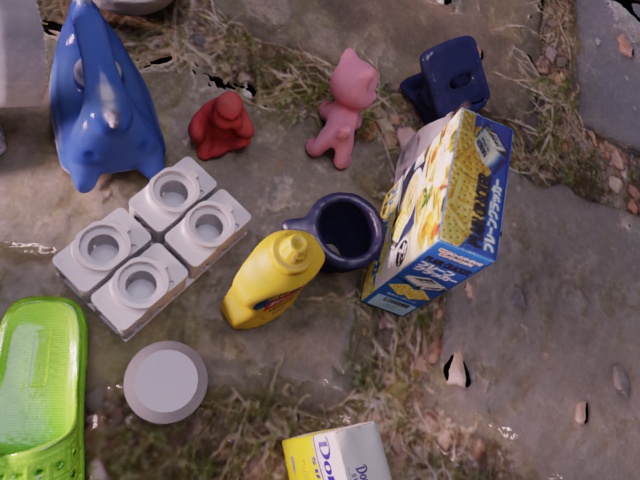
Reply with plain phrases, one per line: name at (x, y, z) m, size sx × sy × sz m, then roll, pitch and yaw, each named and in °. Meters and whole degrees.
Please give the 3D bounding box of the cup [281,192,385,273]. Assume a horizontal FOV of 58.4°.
cup at (0.006, 0.002, 0.667) m, size 0.118 × 0.095 × 0.091 m, roll 3°, pitch 68°, yaw -16°

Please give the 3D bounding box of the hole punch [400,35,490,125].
hole punch at (0.189, -0.223, 0.815) m, size 0.109 × 0.091 × 0.101 m, roll -28°, pitch 79°, yaw -25°

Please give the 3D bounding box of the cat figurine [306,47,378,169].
cat figurine at (0.037, -0.174, 0.733) m, size 0.067 × 0.117 × 0.128 m, roll 18°, pitch 65°, yaw -10°

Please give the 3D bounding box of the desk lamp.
desk lamp at (-0.362, -0.150, 0.546) m, size 0.204 × 0.213 × 0.118 m, roll -19°, pitch 76°, yaw -23°

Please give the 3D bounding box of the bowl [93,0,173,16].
bowl at (-0.250, -0.348, 0.737) m, size 0.168 × 0.074 × 0.167 m, roll 6°, pitch 67°, yaw -15°

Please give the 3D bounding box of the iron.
iron at (-0.249, -0.190, 0.638) m, size 0.119 × 0.141 × 0.258 m, roll -13°, pitch 74°, yaw -21°

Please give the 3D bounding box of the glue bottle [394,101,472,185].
glue bottle at (0.142, -0.118, 0.713) m, size 0.037 × 0.173 × 0.078 m, roll 18°, pitch 65°, yaw -9°

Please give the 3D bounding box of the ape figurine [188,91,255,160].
ape figurine at (-0.115, -0.145, 0.689) m, size 0.078 × 0.092 × 0.076 m, roll 17°, pitch 65°, yaw -10°
